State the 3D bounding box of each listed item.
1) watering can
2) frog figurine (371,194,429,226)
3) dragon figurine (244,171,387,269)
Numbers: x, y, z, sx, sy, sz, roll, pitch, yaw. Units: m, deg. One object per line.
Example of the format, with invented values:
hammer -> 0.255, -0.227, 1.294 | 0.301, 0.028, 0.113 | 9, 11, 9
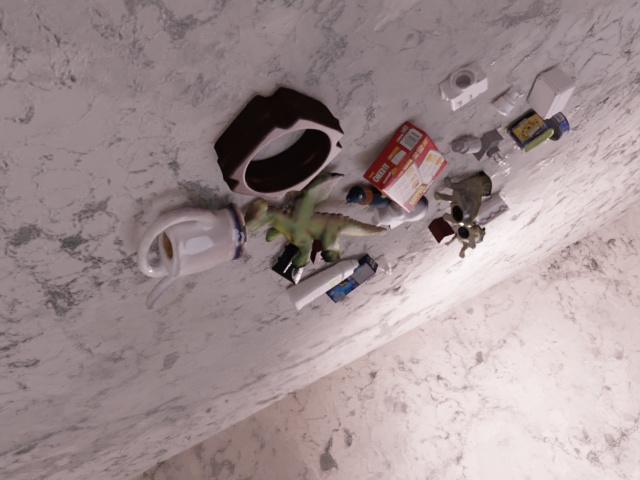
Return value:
watering can -> -0.274, 0.031, 1.091 | 0.226, 0.106, 0.340 | -16, 153, -29
frog figurine -> 0.216, -0.081, 1.424 | 0.158, 0.123, 0.137 | -46, 173, 9
dragon figurine -> 0.004, -0.062, 1.223 | 0.412, 0.124, 0.237 | -13, 142, -23
